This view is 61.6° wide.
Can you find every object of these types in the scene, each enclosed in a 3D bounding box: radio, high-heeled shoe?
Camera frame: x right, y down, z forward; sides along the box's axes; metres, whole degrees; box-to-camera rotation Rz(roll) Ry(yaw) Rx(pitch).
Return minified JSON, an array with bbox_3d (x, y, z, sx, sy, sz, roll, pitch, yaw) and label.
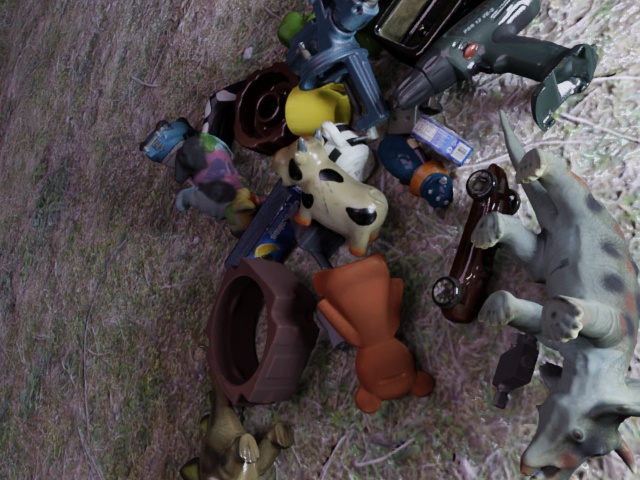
[{"bbox_3d":[0.195,-0.369,0.813,0.229,0.073,0.131,-53,46,16],"label":"radio"},{"bbox_3d":[-0.188,-0.220,1.120,0.249,0.086,0.145,-34,75,19],"label":"high-heeled shoe"}]

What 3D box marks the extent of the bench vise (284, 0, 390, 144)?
[{"bbox_3d":[0.047,-0.268,0.813,0.224,0.129,0.240,-23,93,43],"label":"bench vise"}]

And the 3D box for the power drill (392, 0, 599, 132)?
[{"bbox_3d":[0.232,-0.222,0.708,0.232,0.085,0.207,-45,45,2],"label":"power drill"}]

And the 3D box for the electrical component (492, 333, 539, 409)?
[{"bbox_3d":[0.221,0.143,0.604,0.021,0.063,0.094,27,66,5],"label":"electrical component"}]

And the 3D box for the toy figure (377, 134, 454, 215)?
[{"bbox_3d":[0.143,-0.098,0.772,0.058,0.064,0.155,-29,52,-15],"label":"toy figure"}]

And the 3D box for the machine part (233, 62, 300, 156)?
[{"bbox_3d":[-0.090,-0.250,1.032,0.179,0.056,0.179,-8,75,35],"label":"machine part"}]

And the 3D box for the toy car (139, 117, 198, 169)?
[{"bbox_3d":[-0.322,-0.206,1.202,0.103,0.162,0.109,43,103,-3],"label":"toy car"}]

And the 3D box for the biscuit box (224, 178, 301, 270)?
[{"bbox_3d":[-0.088,-0.009,0.936,0.202,0.059,0.063,-54,37,19],"label":"biscuit box"}]

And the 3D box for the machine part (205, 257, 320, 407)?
[{"bbox_3d":[-0.096,0.144,0.859,0.202,0.087,0.200,38,112,48],"label":"machine part"}]

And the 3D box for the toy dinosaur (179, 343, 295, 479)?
[{"bbox_3d":[-0.138,0.355,0.834,0.198,0.105,0.471,-36,49,32],"label":"toy dinosaur"}]

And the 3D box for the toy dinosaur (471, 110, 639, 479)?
[{"bbox_3d":[0.266,0.038,0.556,0.131,0.192,0.405,-32,38,50],"label":"toy dinosaur"}]

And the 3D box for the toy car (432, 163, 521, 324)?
[{"bbox_3d":[0.199,0.006,0.661,0.053,0.089,0.202,17,85,47],"label":"toy car"}]

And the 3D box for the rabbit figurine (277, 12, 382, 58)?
[{"bbox_3d":[0.033,-0.375,0.940,0.170,0.121,0.159,-51,46,-4],"label":"rabbit figurine"}]

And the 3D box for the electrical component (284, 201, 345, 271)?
[{"bbox_3d":[-0.002,-0.003,0.858,0.047,0.074,0.119,-50,44,18],"label":"electrical component"}]

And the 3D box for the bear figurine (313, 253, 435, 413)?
[{"bbox_3d":[0.072,0.122,0.736,0.120,0.132,0.195,-21,90,-2],"label":"bear figurine"}]

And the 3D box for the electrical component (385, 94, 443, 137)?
[{"bbox_3d":[0.140,-0.197,0.823,0.102,0.045,0.078,0,95,44],"label":"electrical component"}]

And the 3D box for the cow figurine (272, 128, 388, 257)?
[{"bbox_3d":[0.012,-0.078,0.794,0.195,0.085,0.127,32,125,15],"label":"cow figurine"}]

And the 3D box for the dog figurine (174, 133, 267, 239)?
[{"bbox_3d":[-0.170,-0.102,1.017,0.219,0.108,0.191,13,106,39],"label":"dog figurine"}]
